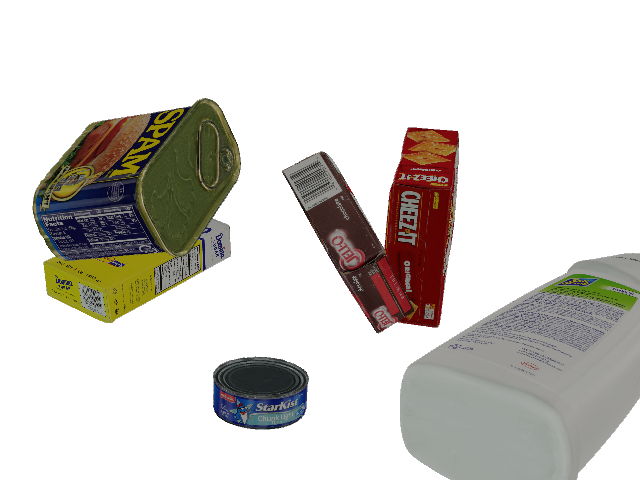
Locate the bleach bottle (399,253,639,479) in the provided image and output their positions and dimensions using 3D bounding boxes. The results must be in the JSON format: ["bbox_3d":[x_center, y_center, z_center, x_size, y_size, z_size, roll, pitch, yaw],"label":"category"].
[{"bbox_3d":[0.155,0.061,0.616,0.103,0.068,0.250,16,27,37],"label":"bleach bottle"}]

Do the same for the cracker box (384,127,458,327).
[{"bbox_3d":[0.116,-0.022,1.222,0.072,0.164,0.213,6,23,8],"label":"cracker box"}]

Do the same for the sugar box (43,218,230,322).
[{"bbox_3d":[-0.183,0.018,1.089,0.093,0.048,0.175,20,36,32],"label":"sugar box"}]

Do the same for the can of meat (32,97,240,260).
[{"bbox_3d":[-0.107,-0.034,0.623,0.084,0.057,0.102,-5,36,28],"label":"can of meat"}]

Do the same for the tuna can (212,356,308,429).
[{"bbox_3d":[-0.054,0.136,0.956,0.086,0.034,0.086,3,17,-1],"label":"tuna can"}]

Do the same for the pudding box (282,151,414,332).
[{"bbox_3d":[0.021,0.001,0.789,0.039,0.113,0.090,-28,-37,1],"label":"pudding box"}]
